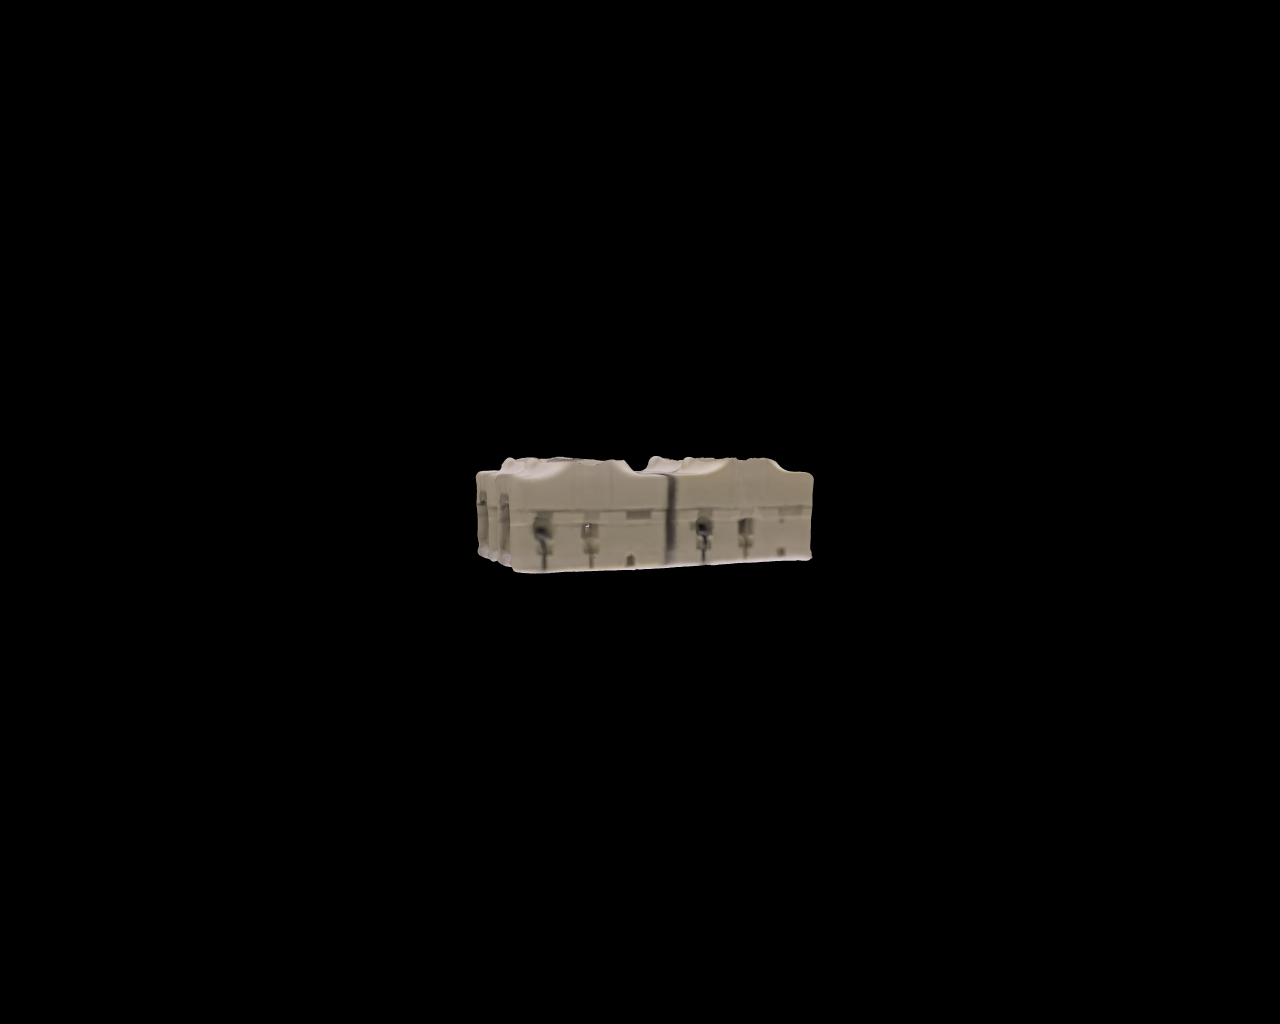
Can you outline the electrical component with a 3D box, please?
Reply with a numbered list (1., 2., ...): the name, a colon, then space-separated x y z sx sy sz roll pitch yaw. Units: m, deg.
1. electrical component: 0.001 -0.003 0.650 0.186 0.060 0.105 -1 4 -20
